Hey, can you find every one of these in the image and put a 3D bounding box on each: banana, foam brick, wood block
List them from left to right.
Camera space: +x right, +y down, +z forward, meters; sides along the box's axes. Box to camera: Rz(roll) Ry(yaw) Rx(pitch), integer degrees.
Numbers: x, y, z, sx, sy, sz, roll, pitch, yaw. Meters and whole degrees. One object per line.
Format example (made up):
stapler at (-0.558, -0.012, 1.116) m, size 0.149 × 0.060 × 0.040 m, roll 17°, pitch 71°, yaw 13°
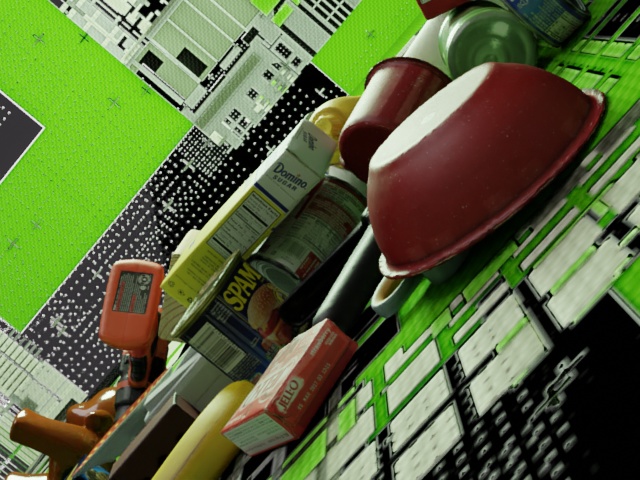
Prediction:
foam brick at (-0.116, 0.164, 0.813) m, size 0.078 × 0.053 × 0.051 m, roll -50°, pitch 7°, yaw -2°
banana at (-0.090, 0.165, 0.731) m, size 0.197 × 0.037 × 0.070 m, roll -52°, pitch -11°, yaw -31°
wood block at (-0.116, 0.051, 1.162) m, size 0.206 × 0.090 × 0.091 m, roll -104°, pitch 25°, yaw -82°

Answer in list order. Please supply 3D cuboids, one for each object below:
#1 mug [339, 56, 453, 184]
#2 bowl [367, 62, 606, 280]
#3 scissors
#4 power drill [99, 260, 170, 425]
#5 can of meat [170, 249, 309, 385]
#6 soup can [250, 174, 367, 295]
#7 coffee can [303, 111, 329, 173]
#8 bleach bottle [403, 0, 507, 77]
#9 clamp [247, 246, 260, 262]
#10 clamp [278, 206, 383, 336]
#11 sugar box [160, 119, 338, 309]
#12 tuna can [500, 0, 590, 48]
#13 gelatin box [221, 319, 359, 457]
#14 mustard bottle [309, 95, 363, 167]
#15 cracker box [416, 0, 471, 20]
mug at (0.059, -0.093, 0.919) m, size 0.117 × 0.093 × 0.081 m, roll -20°, pitch 32°, yaw 46°
bowl at (0.080, -0.051, 0.609) m, size 0.162 × 0.055 × 0.162 m, roll -40°, pitch 11°, yaw 9°
scissors at (0.076, -0.012, 0.686) m, size 0.096 × 0.016 × 0.201 m, roll -45°, pitch 8°, yaw 22°
power drill at (-0.199, 0.123, 1.153) m, size 0.188 × 0.057 × 0.184 m, roll 99°, pitch 176°, yaw -56°
can of meat at (-0.060, 0.067, 0.851) m, size 0.058 × 0.084 × 0.102 m, roll -47°, pitch 7°, yaw 24°
soup can at (-0.006, 0.001, 0.936) m, size 0.102 × 0.068 × 0.069 m, roll -53°, pitch 7°, yaw -23°
coffee can at (-0.016, -0.063, 1.208) m, size 0.141 × 0.103 × 0.102 m, roll -45°, pitch 8°, yaw 35°
bleach bottle at (0.115, -0.176, 1.154) m, size 0.102 × 0.068 × 0.251 m, roll -35°, pitch -6°, yaw -31°
clamp at (-0.030, 0.020, 1.024) m, size 0.171 × 0.120 × 0.039 m, roll -40°, pitch -43°, yaw -30°
clamp at (0.045, -0.009, 0.780) m, size 0.210 × 0.036 × 0.165 m, roll -52°, pitch 10°, yaw -13°
sugar box at (-0.061, -0.022, 0.924) m, size 0.176 × 0.048 × 0.093 m, roll -49°, pitch 8°, yaw 23°
tuna can at (0.161, -0.186, 0.800) m, size 0.034 × 0.086 × 0.086 m, roll -45°, pitch 8°, yaw 25°
gelatin box at (-0.020, 0.094, 0.670) m, size 0.073 × 0.030 × 0.089 m, roll -54°, pitch 6°, yaw -28°
mustard bottle at (0.034, -0.105, 1.044) m, size 0.096 × 0.058 × 0.191 m, roll -25°, pitch -5°, yaw 19°
cracker box at (0.185, -0.284, 0.932) m, size 0.214 × 0.072 × 0.164 m, roll -21°, pitch 18°, yaw 25°
